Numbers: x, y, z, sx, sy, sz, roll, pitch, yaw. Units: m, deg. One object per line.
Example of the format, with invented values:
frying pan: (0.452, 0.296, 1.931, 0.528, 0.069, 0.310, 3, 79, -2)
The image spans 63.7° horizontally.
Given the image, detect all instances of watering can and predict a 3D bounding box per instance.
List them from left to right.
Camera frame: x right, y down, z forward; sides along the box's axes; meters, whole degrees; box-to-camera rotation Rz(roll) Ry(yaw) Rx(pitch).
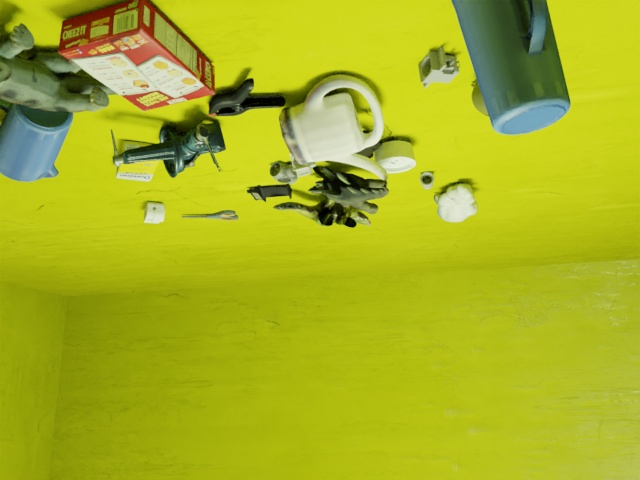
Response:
watering can: (0.038, -0.222, 1.159, 0.224, 0.106, 0.340, -12, 144, 9)

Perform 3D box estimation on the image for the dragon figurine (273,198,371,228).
dragon figurine: (0.005, -0.089, 1.774, 0.410, 0.123, 0.241, 5, 171, -21)

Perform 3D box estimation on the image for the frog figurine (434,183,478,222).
frog figurine: (0.454, -0.121, 1.680, 0.137, 0.124, 0.159, 21, 171, -11)
